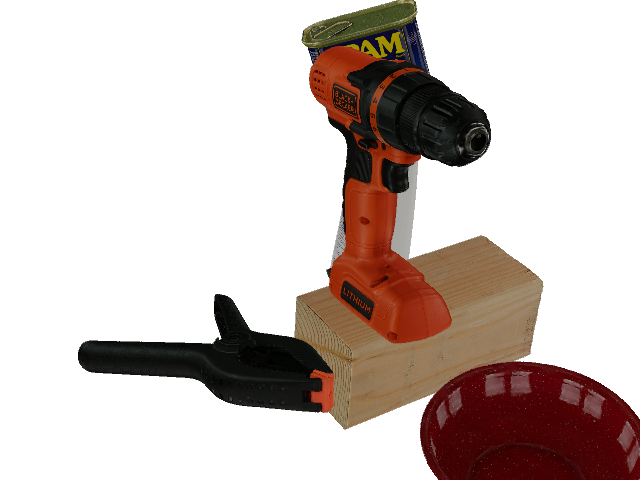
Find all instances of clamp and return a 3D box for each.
[{"bbox_3d":[-0.067,0.091,0.864,0.210,0.036,0.164,11,22,32],"label":"clamp"}]

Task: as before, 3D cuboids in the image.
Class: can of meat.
[{"bbox_3d":[0.044,-0.154,0.934,0.102,0.084,0.057,-13,28,9],"label":"can of meat"}]

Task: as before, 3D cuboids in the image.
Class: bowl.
[{"bbox_3d":[0.151,0.160,0.768,0.162,0.055,0.162,-1,35,0],"label":"bowl"}]

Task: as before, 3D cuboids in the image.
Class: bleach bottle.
[{"bbox_3d":[0.068,-0.058,1.143,0.068,0.251,0.103,-1,22,-25],"label":"bleach bottle"}]

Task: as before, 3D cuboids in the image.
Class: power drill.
[{"bbox_3d":[0.053,-0.029,0.726,0.057,0.188,0.185,-12,26,-23],"label":"power drill"}]

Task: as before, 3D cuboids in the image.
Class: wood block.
[{"bbox_3d":[0.087,0.077,0.956,0.205,0.090,0.091,-17,38,-27],"label":"wood block"}]
